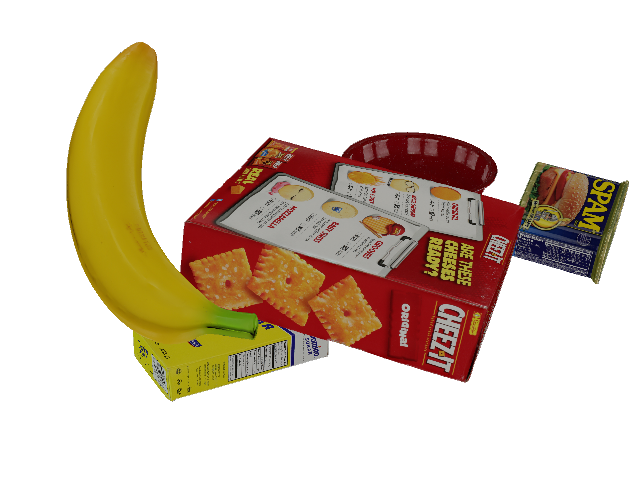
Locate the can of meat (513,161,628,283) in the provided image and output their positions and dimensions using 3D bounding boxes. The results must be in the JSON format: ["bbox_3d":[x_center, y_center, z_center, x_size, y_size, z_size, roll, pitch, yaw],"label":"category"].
[{"bbox_3d":[0.221,-0.019,0.954,0.084,0.057,0.102,16,48,17],"label":"can of meat"}]

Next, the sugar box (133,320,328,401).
[{"bbox_3d":[-0.089,0.099,1.070,0.176,0.048,0.093,-16,33,-26],"label":"sugar box"}]

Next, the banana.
[{"bbox_3d":[-0.092,-0.020,0.532,0.069,0.198,0.037,-13,-33,-17],"label":"banana"}]

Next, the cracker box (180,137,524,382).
[{"bbox_3d":[0.027,0.008,0.781,0.214,0.072,0.164,17,30,12],"label":"cracker box"}]

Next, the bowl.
[{"bbox_3d":[0.100,-0.057,1.113,0.162,0.055,0.162,2,29,-1],"label":"bowl"}]
